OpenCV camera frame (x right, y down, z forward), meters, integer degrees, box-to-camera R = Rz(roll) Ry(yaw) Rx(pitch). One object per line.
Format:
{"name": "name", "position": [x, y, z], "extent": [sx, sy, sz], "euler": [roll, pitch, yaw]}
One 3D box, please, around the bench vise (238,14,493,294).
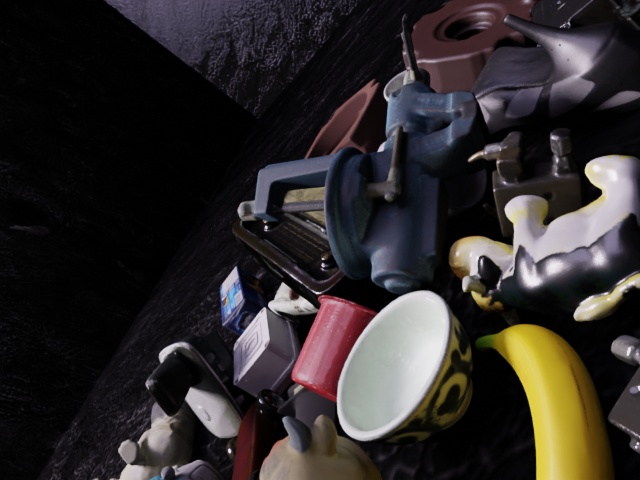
{"name": "bench vise", "position": [0.030, -0.059, 0.501], "extent": [0.241, 0.128, 0.223], "euler": [-4, 76, 27]}

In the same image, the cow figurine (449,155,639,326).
{"name": "cow figurine", "position": [0.156, 0.020, 0.368], "extent": [0.167, 0.068, 0.098], "euler": [-33, 33, 51]}

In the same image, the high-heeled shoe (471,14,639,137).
{"name": "high-heeled shoe", "position": [0.221, -0.132, 0.528], "extent": [0.086, 0.145, 0.248], "euler": [-58, -11, -9]}

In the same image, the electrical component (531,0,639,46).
{"name": "electrical component", "position": [0.279, -0.241, 0.545], "extent": [0.115, 0.058, 0.134], "euler": [-37, 25, 40]}

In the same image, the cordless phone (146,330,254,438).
{"name": "cordless phone", "position": [-0.146, 0.194, 0.658], "extent": [0.089, 0.146, 0.184], "euler": [-34, 3, -1]}

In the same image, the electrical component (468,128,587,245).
{"name": "electrical component", "position": [0.162, -0.039, 0.418], "extent": [0.078, 0.102, 0.045], "euler": [-15, 38, 25]}

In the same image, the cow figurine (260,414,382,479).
{"name": "cow figurine", "position": [0.022, 0.182, 0.306], "extent": [0.085, 0.127, 0.195], "euler": [-51, 20, 2]}

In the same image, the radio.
{"name": "radio", "position": [-0.001, -0.002, 0.640], "extent": [0.131, 0.073, 0.230], "euler": [-45, 38, -11]}

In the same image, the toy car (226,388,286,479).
{"name": "toy car", "position": [-0.065, 0.237, 0.552], "extent": [0.089, 0.053, 0.202], "euler": [-56, 12, 10]}

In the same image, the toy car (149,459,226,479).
{"name": "toy car", "position": [-0.149, 0.301, 0.600], "extent": [0.103, 0.109, 0.161], "euler": [-38, -4, -28]}

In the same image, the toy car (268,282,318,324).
{"name": "toy car", "position": [-0.007, 0.066, 0.716], "extent": [0.202, 0.056, 0.073], "euler": [-23, 35, 60]}

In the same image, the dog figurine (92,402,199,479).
{"name": "dog figurine", "position": [-0.247, 0.336, 0.804], "extent": [0.172, 0.121, 0.190], "euler": [-50, 3, 2]}

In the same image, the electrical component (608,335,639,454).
{"name": "electrical component", "position": [0.177, 0.080, 0.266], "extent": [0.063, 0.021, 0.094], "euler": [-55, 18, -1]}

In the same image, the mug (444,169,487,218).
{"name": "mug", "position": [0.122, -0.065, 0.594], "extent": [0.109, 0.081, 0.107], "euler": [-52, 10, -29]}

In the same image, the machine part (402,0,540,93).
{"name": "machine part", "position": [0.190, -0.250, 0.671], "extent": [0.179, 0.056, 0.179], "euler": [-17, 41, 16]}

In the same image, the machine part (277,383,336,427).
{"name": "machine part", "position": [-0.009, 0.180, 0.544], "extent": [0.084, 0.039, 0.139], "euler": [-40, 19, 17]}

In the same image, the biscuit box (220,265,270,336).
{"name": "biscuit box", "position": [-0.135, 0.109, 0.960], "extent": [0.059, 0.062, 0.203], "euler": [-53, 18, 4]}

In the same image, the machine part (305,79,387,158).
{"name": "machine part", "position": [0.055, -0.161, 0.933], "extent": [0.201, 0.087, 0.201], "euler": [-25, 32, 57]}
